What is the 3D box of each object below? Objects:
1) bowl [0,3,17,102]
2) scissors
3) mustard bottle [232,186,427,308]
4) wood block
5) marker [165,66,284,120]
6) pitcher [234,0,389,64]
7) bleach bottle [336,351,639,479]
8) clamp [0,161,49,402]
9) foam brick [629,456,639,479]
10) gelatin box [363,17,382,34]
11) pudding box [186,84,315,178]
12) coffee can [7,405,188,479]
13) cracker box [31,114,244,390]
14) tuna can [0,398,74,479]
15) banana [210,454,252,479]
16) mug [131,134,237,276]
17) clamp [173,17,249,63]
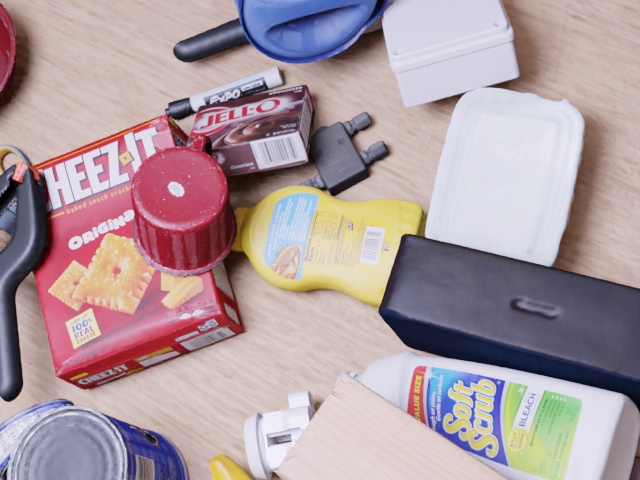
[{"bbox_3d":[-0.377,-0.177,1.111,0.162,0.055,0.162,-4,71,12],"label":"bowl"},{"bbox_3d":[-0.312,0.000,1.058,0.096,0.016,0.202,-18,69,9],"label":"scissors"},{"bbox_3d":[-0.006,0.001,0.958,0.192,0.058,0.096,9,79,16],"label":"mustard bottle"},{"bbox_3d":[0.083,0.195,0.761,0.206,0.090,0.090,31,77,25],"label":"wood block"},{"bbox_3d":[-0.095,-0.144,1.049,0.121,0.020,0.020,-17,69,8],"label":"marker"},{"bbox_3d":[-0.049,-0.288,0.995,0.145,0.149,0.243,-29,49,7],"label":"pitcher"},{"bbox_3d":[0.118,0.148,0.850,0.251,0.068,0.102,7,68,36],"label":"bleach bottle"},{"bbox_3d":[-0.314,0.027,0.974,0.165,0.036,0.210,12,81,20],"label":"clamp"},{"bbox_3d":[0.226,0.208,0.837,0.051,0.053,0.078,5,72,15],"label":"foam brick"},{"bbox_3d":[0.069,-0.247,1.038,0.089,0.030,0.073,-15,68,8],"label":"gelatin box"},{"bbox_3d":[-0.064,-0.100,0.995,0.113,0.039,0.090,-8,36,11],"label":"pudding box"},{"bbox_3d":[-0.181,0.200,0.892,0.103,0.140,0.103,-4,72,12],"label":"coffee can"},{"bbox_3d":[-0.181,0.010,0.992,0.164,0.072,0.214,-20,68,6],"label":"cracker box"},{"bbox_3d":[-0.250,0.179,0.946,0.086,0.086,0.034,-35,68,1],"label":"tuna can"},{"bbox_3d":[-0.019,0.253,0.878,0.198,0.070,0.037,34,40,27],"label":"banana"},{"bbox_3d":[-0.114,-0.037,0.915,0.093,0.081,0.117,17,66,4],"label":"mug"},{"bbox_3d":[-0.058,-0.232,1.060,0.171,0.039,0.120,-1,69,6],"label":"clamp"}]
